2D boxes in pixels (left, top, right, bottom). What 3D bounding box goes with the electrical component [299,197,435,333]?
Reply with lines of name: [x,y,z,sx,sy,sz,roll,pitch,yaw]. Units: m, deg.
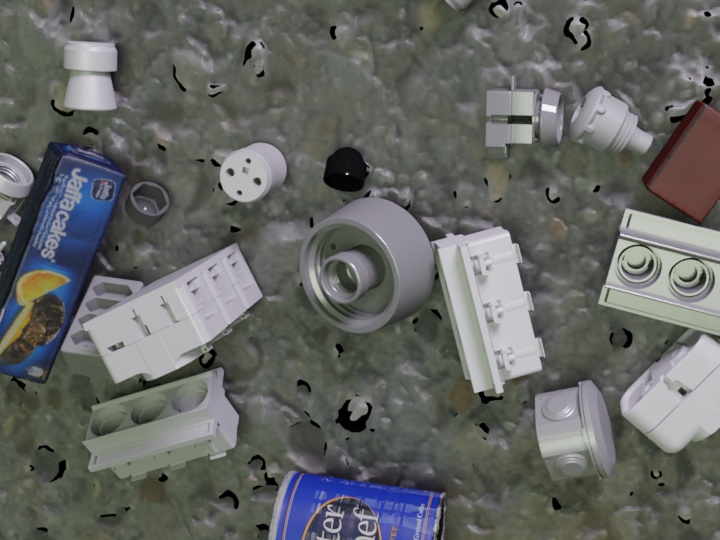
electrical component: [0.000,0.000,0.880,0.108,0.060,0.108,13,114,31]

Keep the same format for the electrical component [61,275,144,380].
electrical component: [-0.220,0.062,0.955,0.047,0.083,0.075,8,142,9]

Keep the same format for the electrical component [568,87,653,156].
electrical component: [0.199,-0.111,0.845,0.062,0.048,0.048,27,106,-4]

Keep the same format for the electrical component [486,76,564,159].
electrical component: [0.131,-0.121,0.855,0.055,0.048,0.066,4,104,18]

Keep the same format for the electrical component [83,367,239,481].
electrical component: [-0.175,0.141,0.961,0.121,0.078,0.063,-17,128,14]

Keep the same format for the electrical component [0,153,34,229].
electrical component: [-0.322,-0.070,0.954,0.066,0.048,0.055,42,115,-1]

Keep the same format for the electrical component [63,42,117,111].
electrical component: [-0.229,-0.165,0.914,0.045,0.045,0.055,6,104,10]

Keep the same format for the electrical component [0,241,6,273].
electrical component: [-0.349,-0.005,0.973,0.083,0.047,0.075,42,107,-1]

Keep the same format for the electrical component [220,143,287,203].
electrical component: [-0.090,-0.081,0.901,0.045,0.055,0.045,2,103,10]

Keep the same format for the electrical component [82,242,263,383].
electrical component: [-0.148,0.036,0.889,0.089,0.150,0.061,-24,97,15]

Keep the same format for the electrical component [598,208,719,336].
electrical component: [0.258,0.002,0.848,0.121,0.063,0.078,15,105,7]

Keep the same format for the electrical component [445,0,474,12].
electrical component: [0.083,-0.235,0.837,0.055,0.045,0.045,-41,92,17]

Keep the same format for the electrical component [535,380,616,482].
electrical component: [0.178,0.134,0.887,0.051,0.080,0.080,-14,100,19]

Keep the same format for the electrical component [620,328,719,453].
electrical component: [0.267,0.099,0.874,0.059,0.053,0.095,41,107,0]

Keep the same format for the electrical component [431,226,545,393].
electrical component: [0.106,0.030,0.880,0.063,0.078,0.121,-15,100,-1]
